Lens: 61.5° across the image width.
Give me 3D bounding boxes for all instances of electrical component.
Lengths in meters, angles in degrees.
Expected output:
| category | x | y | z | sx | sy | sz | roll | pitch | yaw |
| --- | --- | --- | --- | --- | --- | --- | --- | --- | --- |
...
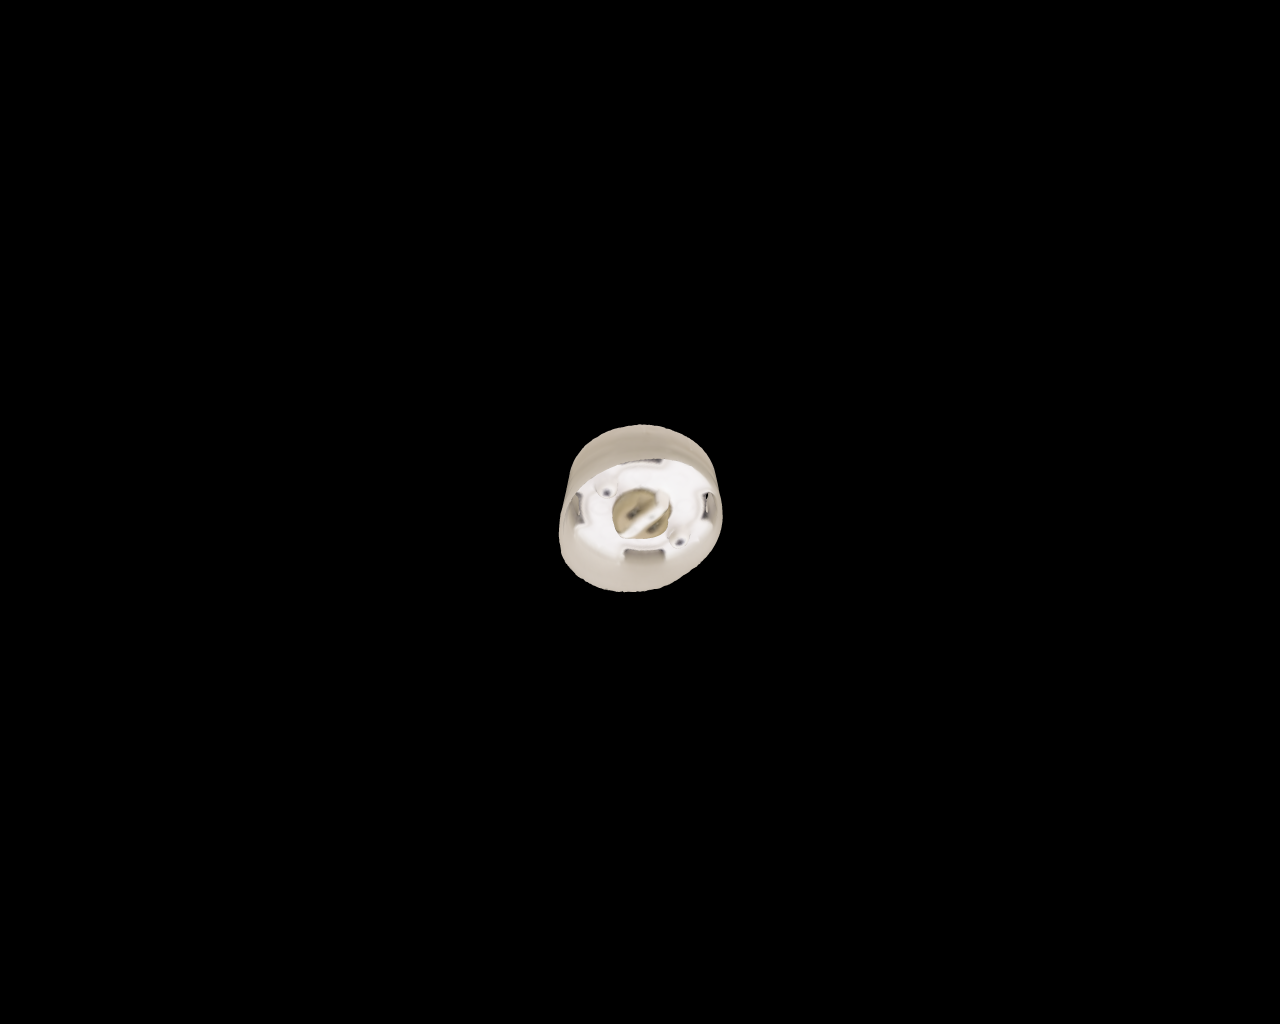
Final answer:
| category | x | y | z | sx | sy | sz | roll | pitch | yaw |
| --- | --- | --- | --- | --- | --- | --- | --- | --- | --- |
| electrical component | 0.001 | -0.003 | 0.650 | 0.099 | 0.099 | 0.064 | 0 | 44 | 0 |
